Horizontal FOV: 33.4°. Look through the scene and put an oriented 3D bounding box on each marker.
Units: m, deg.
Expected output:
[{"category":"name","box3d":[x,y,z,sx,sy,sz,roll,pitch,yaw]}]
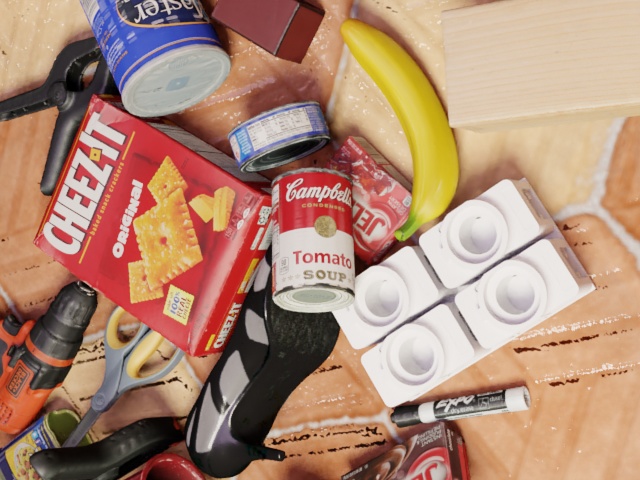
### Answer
[{"category":"marker","box3d":[0.114,0.140,0.886,0.121,0.020,0.020,-14,85,27]}]

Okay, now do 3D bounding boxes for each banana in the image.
[{"category":"banana","box3d":[0.072,-0.098,0.878,0.037,0.069,0.198,-42,59,58]}]

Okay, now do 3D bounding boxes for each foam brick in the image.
[{"category":"foam brick","box3d":[-0.046,-0.198,0.939,0.078,0.052,0.051,34,106,22]}]

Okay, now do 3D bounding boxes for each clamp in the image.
[{"category":"clamp","box3d":[-0.198,0.197,0.939,0.036,0.209,0.165,56,136,14]},{"category":"clamp","box3d":[-0.257,-0.142,1.056,0.120,0.039,0.171,41,102,16]}]

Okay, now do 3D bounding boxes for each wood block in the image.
[{"category":"wood block","box3d":[0.204,-0.137,0.794,0.206,0.090,0.091,-5,89,26]}]

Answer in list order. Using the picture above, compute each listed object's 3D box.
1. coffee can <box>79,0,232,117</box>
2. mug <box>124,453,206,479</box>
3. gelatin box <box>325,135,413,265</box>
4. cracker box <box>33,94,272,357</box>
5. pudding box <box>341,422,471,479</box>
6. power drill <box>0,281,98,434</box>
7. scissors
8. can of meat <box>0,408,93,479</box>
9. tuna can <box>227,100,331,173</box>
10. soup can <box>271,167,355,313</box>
[{"category":"coffee can","box3d":[-0.154,-0.197,0.960,0.103,0.102,0.140,-33,73,24]},{"category":"mug","box3d":[-0.144,0.256,0.938,0.082,0.093,0.117,-32,91,27]},{"category":"gelatin box","box3d":[0.038,-0.034,0.914,0.089,0.030,0.073,46,111,19]},{"category":"cracker box","box3d":[-0.147,-0.017,0.985,0.214,0.072,0.164,31,104,23]},{"category":"pudding box","box3d":[0.071,0.214,0.873,0.114,0.090,0.039,-36,121,24]},{"category":"power drill","box3d":[-0.323,0.076,1.084,0.188,0.057,0.185,40,108,20]},{"category":"scissors","box3d":[-0.212,0.135,1.026,0.202,0.016,0.096,-39,64,5]},{"category":"can of meat","box3d":[-0.266,0.230,1.061,0.084,0.057,0.102,-37,76,21]},{"category":"tuna can","box3d":[-0.034,-0.088,0.918,0.086,0.086,0.034,-23,83,25]},{"category":"soup can","box3d":[-0.006,0.001,0.865,0.069,0.068,0.102,-12,67,26]}]
